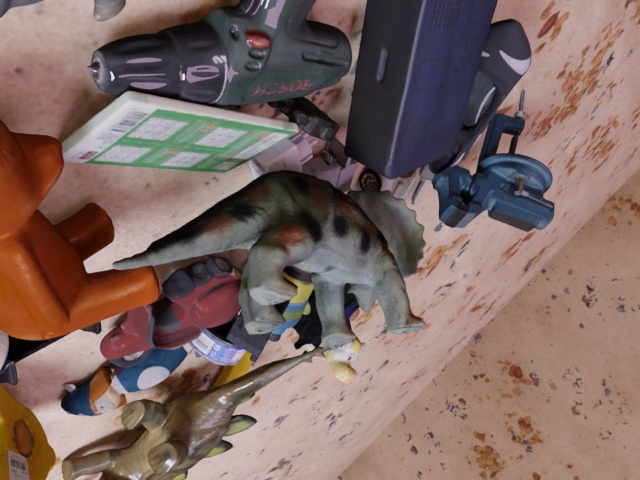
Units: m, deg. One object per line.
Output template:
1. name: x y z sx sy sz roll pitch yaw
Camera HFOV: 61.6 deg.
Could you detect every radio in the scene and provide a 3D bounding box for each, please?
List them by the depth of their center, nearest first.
1. radio: 0.108 -0.190 0.571 0.131 0.073 0.229 -24 137 -37

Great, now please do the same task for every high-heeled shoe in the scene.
1. high-heeled shoe: 0.197 -0.179 0.717 0.145 0.086 0.248 -55 167 -4

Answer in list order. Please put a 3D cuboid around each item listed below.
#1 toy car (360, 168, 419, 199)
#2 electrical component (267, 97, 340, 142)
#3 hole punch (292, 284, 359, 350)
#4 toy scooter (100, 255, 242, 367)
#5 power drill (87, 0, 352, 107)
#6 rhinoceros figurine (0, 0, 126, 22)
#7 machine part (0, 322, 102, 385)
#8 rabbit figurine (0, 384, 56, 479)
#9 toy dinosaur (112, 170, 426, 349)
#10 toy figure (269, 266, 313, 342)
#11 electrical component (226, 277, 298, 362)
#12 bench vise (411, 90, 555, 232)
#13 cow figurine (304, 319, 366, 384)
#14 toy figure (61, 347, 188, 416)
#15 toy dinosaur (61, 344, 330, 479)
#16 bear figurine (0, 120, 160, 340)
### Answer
1. toy car: 0.120 -0.123 0.740 0.073 0.056 0.201 -14 141 -45
2. electrical component: -0.011 -0.124 0.546 0.094 0.063 0.021 3 126 -57
3. hole punch: -0.003 0.089 0.815 0.142 0.116 0.092 -43 161 -3
4. toy scooter: -0.163 0.067 0.598 0.184 0.075 0.135 -29 152 -21
5. power drill: -0.040 -0.191 0.397 0.232 0.086 0.207 -11 134 -47
6. rhinoceros figurine: -0.142 -0.178 0.278 0.190 0.073 0.112 -38 154 -14
7. machine part: -0.273 0.096 0.498 0.139 0.084 0.039 -27 118 -48
8. rabbit figurine: -0.370 0.230 0.532 0.173 0.122 0.162 -22 158 -12
9. toy dinosaur: -0.009 -0.001 0.547 0.131 0.192 0.404 -26 146 29
10. toy figure: -0.043 0.058 0.719 0.082 0.089 0.180 -11 128 -55
11. electrical component: -0.075 0.099 0.658 0.075 0.048 0.119 -58 180 -43
12. bench vise: 0.283 -0.121 0.883 0.128 0.224 0.240 79 31 -65
13. cow figurine: 0.021 0.145 0.860 0.098 0.167 0.068 -43 148 1
14. toy figure: -0.240 0.167 0.657 0.154 0.058 0.064 -33 113 -17
15. toy dinosaur: -0.196 0.276 0.774 0.471 0.105 0.198 -33 158 14
16. bear figurine: -0.202 -0.021 0.377 0.132 0.120 0.195 -30 145 -34
